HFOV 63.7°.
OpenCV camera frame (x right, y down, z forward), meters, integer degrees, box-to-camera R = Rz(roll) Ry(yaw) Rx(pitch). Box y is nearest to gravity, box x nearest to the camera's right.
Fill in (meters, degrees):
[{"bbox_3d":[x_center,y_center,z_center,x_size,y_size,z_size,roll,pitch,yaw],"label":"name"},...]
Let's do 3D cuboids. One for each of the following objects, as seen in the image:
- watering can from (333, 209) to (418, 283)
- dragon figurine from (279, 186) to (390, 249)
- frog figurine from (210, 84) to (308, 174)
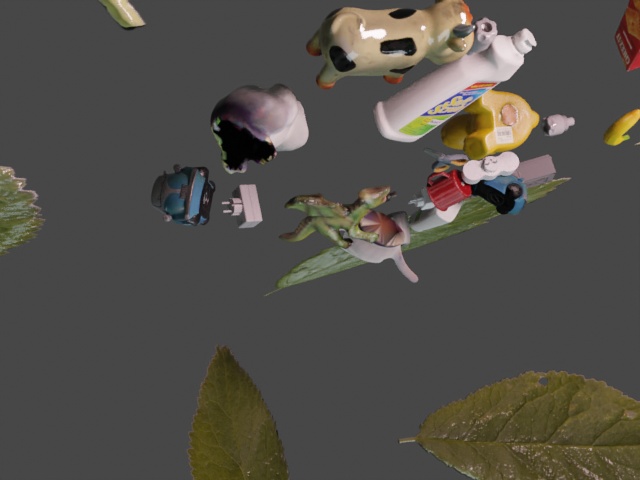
[{"bbox_3d":[0.196,0.020,1.613,0.347,0.106,0.220,26,150,-7],"label":"watering can"},{"bbox_3d":[0.004,-0.068,1.343,0.408,0.124,0.239,-12,151,28],"label":"dragon figurine"},{"bbox_3d":[-0.076,-0.176,0.748,0.135,0.122,0.162,-41,-174,48],"label":"frog figurine"}]
